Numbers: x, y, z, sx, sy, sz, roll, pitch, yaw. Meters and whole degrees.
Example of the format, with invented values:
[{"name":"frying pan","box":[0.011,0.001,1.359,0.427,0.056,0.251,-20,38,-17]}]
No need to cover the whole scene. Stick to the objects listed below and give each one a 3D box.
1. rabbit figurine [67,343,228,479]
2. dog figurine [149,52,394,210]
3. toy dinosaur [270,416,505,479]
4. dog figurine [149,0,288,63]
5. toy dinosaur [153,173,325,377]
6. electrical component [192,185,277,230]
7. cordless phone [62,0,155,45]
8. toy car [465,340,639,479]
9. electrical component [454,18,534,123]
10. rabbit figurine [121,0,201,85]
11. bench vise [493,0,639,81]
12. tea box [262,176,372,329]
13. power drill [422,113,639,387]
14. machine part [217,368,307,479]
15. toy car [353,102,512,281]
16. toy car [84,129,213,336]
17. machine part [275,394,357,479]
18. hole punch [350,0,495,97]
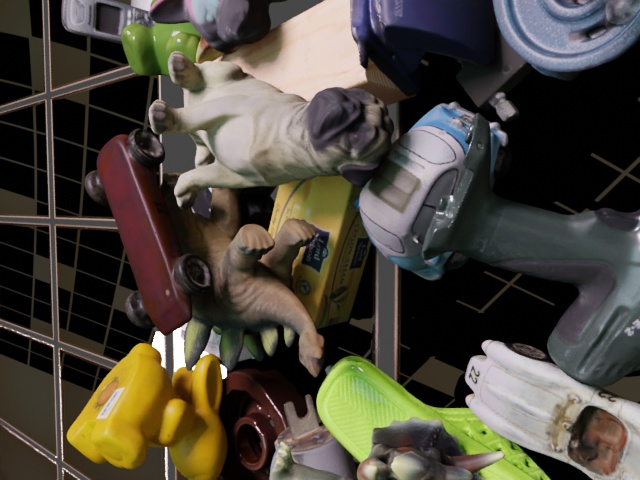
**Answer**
[{"name":"rabbit figurine","box":[-0.179,0.213,0.636,0.173,0.162,0.122,43,130,-19]},{"name":"dog figurine","box":[-0.033,-0.110,0.488,0.191,0.121,0.172,-4,49,5]},{"name":"toy dinosaur","box":[0.041,0.298,0.430,0.192,0.131,0.404,5,108,8]},{"name":"dog figurine","box":[-0.077,-0.286,0.546,0.219,0.108,0.192,-41,56,6]},{"name":"toy dinosaur","box":[-0.135,0.023,0.597,0.472,0.105,0.198,36,118,46]},{"name":"electrical component","box":[-0.109,-0.047,0.677,0.134,0.058,0.115,-48,65,31]},{"name":"cordless phone","box":[-0.234,-0.308,0.684,0.089,0.184,0.146,16,103,44]},{"name":"toy car","box":[0.207,0.145,0.420,0.202,0.056,0.073,23,107,37]},{"name":"electrical component","box":[0.155,-0.149,0.466,0.063,0.021,0.094,-43,60,33]},{"name":"rabbit figurine","box":[-0.142,-0.281,0.628,0.121,0.159,0.170,25,128,35]},{"name":"bench vise","box":[0.176,-0.190,0.320,0.129,0.240,0.223,61,142,15]},{"name":"tea box","box":[-0.001,-0.002,0.581,0.098,0.068,0.169,25,108,38]},{"name":"power drill","box":[0.190,-0.018,0.375,0.207,0.086,0.231,20,117,1]},{"name":"machine part","box":[-0.076,0.248,0.668,0.180,0.056,0.179,2,93,42]},{"name":"toy car","box":[0.091,-0.041,0.479,0.109,0.103,0.161,41,120,30]},{"name":"toy car","box":[-0.162,-0.010,0.511,0.089,0.053,0.202,-34,73,24]},{"name":"machine part","box":[0.010,0.280,0.567,0.079,0.079,0.243,-13,95,40]},{"name":"hole punch","box":[0.086,-0.199,0.452,0.092,0.115,0.142,-7,72,39]}]
